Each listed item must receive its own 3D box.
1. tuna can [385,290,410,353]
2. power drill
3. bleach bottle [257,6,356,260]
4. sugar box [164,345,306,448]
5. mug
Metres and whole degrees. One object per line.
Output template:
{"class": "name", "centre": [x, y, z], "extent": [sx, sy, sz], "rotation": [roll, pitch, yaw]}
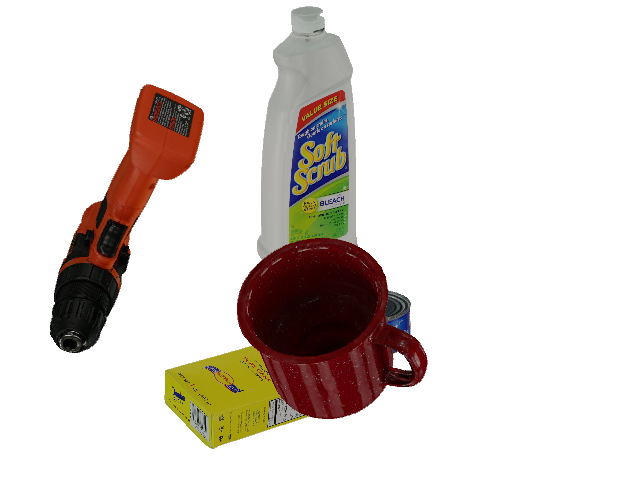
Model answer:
{"class": "tuna can", "centre": [0.032, 0.068, 0.885], "extent": [0.086, 0.034, 0.086], "rotation": [-2, 15, 0]}
{"class": "power drill", "centre": [-0.163, -0.020, 0.870], "extent": [0.057, 0.188, 0.184], "rotation": [25, 31, -18]}
{"class": "bleach bottle", "centre": [-0.016, -0.099, 1.035], "extent": [0.102, 0.251, 0.068], "rotation": [-13, 30, -20]}
{"class": "sugar box", "centre": [-0.054, 0.142, 1.051], "extent": [0.175, 0.048, 0.093], "rotation": [-16, 32, -32]}
{"class": "mug", "centre": [0.012, 0.062, 0.667], "extent": [0.117, 0.093, 0.081], "rotation": [14, -34, 23]}
